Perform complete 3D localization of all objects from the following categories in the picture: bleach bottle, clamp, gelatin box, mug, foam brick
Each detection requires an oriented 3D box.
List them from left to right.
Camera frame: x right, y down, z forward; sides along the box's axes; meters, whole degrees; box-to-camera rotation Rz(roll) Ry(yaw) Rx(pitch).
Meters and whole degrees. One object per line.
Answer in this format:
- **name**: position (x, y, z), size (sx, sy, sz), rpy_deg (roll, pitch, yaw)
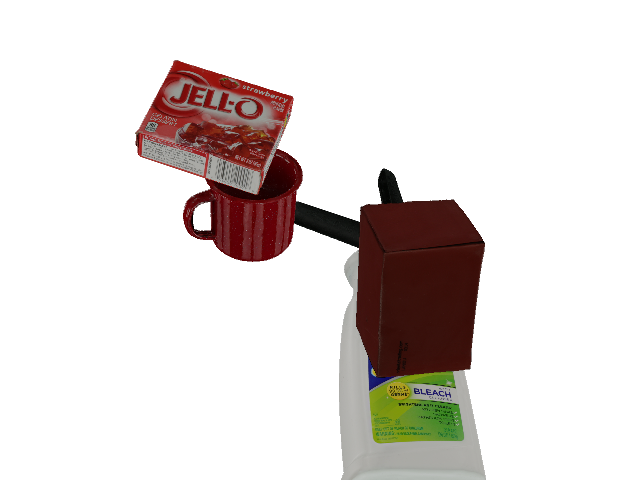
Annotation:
- **gelatin box**: position (-0.071, -0.078, 0.726), size (0.089, 0.073, 0.030), rpy_deg (18, -37, 2)
- **mug**: position (-0.076, -0.031, 1.030), size (0.117, 0.081, 0.093), rpy_deg (-16, 45, -23)
- **clamp**: position (0.073, 0.002, 1.192), size (0.164, 0.036, 0.210), rpy_deg (-16, 51, -34)
- **bleach bottle**: position (0.053, 0.085, 0.804), size (0.102, 0.251, 0.068), rpy_deg (2, -44, -10)
- **foam brick**: position (0.049, 0.024, 0.551), size (0.053, 0.078, 0.051), rpy_deg (-4, 31, -10)
